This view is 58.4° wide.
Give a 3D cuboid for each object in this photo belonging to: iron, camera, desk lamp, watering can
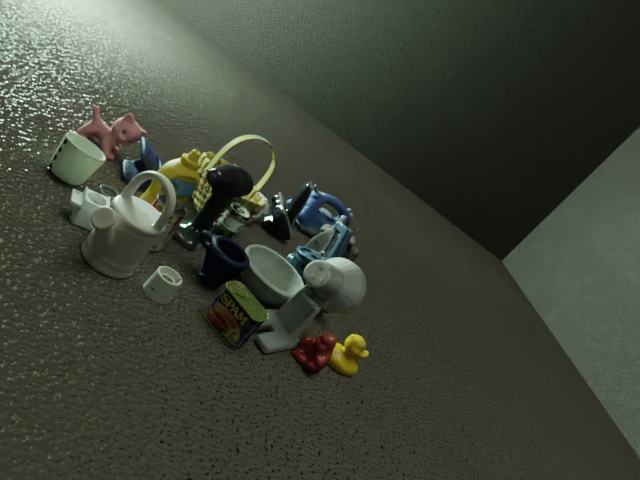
[{"bbox_3d":[0.025,-0.079,1.834,0.259,0.141,0.118,25,24,-38],"label":"iron"},{"bbox_3d":[0.045,0.020,1.717,0.143,0.100,0.137,41,19,1],"label":"camera"},{"bbox_3d":[-0.021,0.125,1.187,0.117,0.213,0.204,49,20,22],"label":"desk lamp"},{"bbox_3d":[-0.320,-0.031,0.983,0.101,0.194,0.173,37,19,-10],"label":"watering can"}]

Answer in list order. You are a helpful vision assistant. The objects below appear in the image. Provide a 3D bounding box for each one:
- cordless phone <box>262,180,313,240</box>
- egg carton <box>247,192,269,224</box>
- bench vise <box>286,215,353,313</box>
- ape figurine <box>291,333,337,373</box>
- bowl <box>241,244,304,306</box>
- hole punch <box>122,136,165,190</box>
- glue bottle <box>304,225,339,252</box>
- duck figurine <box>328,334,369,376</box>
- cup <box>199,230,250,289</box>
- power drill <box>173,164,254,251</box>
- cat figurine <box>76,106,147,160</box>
[{"bbox_3d":[-0.079,-0.104,1.623,0.094,0.185,0.147,30,21,-28],"label":"cordless phone"},{"bbox_3d":[-0.211,-0.113,1.567,0.150,0.069,0.107,44,19,7],"label":"egg carton"},{"bbox_3d":[0.030,0.061,1.416,0.207,0.219,0.122,47,20,16],"label":"bench vise"},{"bbox_3d":[-0.002,0.227,1.184,0.076,0.092,0.077,31,21,-26],"label":"ape figurine"},{"bbox_3d":[-0.119,0.092,1.285,0.168,0.074,0.167,36,20,-15],"label":"bowl"},{"bbox_3d":[-0.390,-0.171,1.317,0.101,0.091,0.108,28,23,-34],"label":"hole punch"},{"bbox_3d":[0.014,0.006,1.579,0.037,0.173,0.078,21,27,-45],"label":"glue bottle"},{"bbox_3d":[0.060,0.244,1.276,0.105,0.086,0.077,36,19,-14],"label":"duck figurine"},{"bbox_3d":[-0.215,0.045,1.170,0.118,0.095,0.092,40,19,-3],"label":"cup"},{"bbox_3d":[-0.231,-0.079,1.240,0.075,0.208,0.230,42,19,3],"label":"power drill"},{"bbox_3d":[-0.467,-0.252,1.306,0.128,0.117,0.067,34,20,-20],"label":"cat figurine"}]
